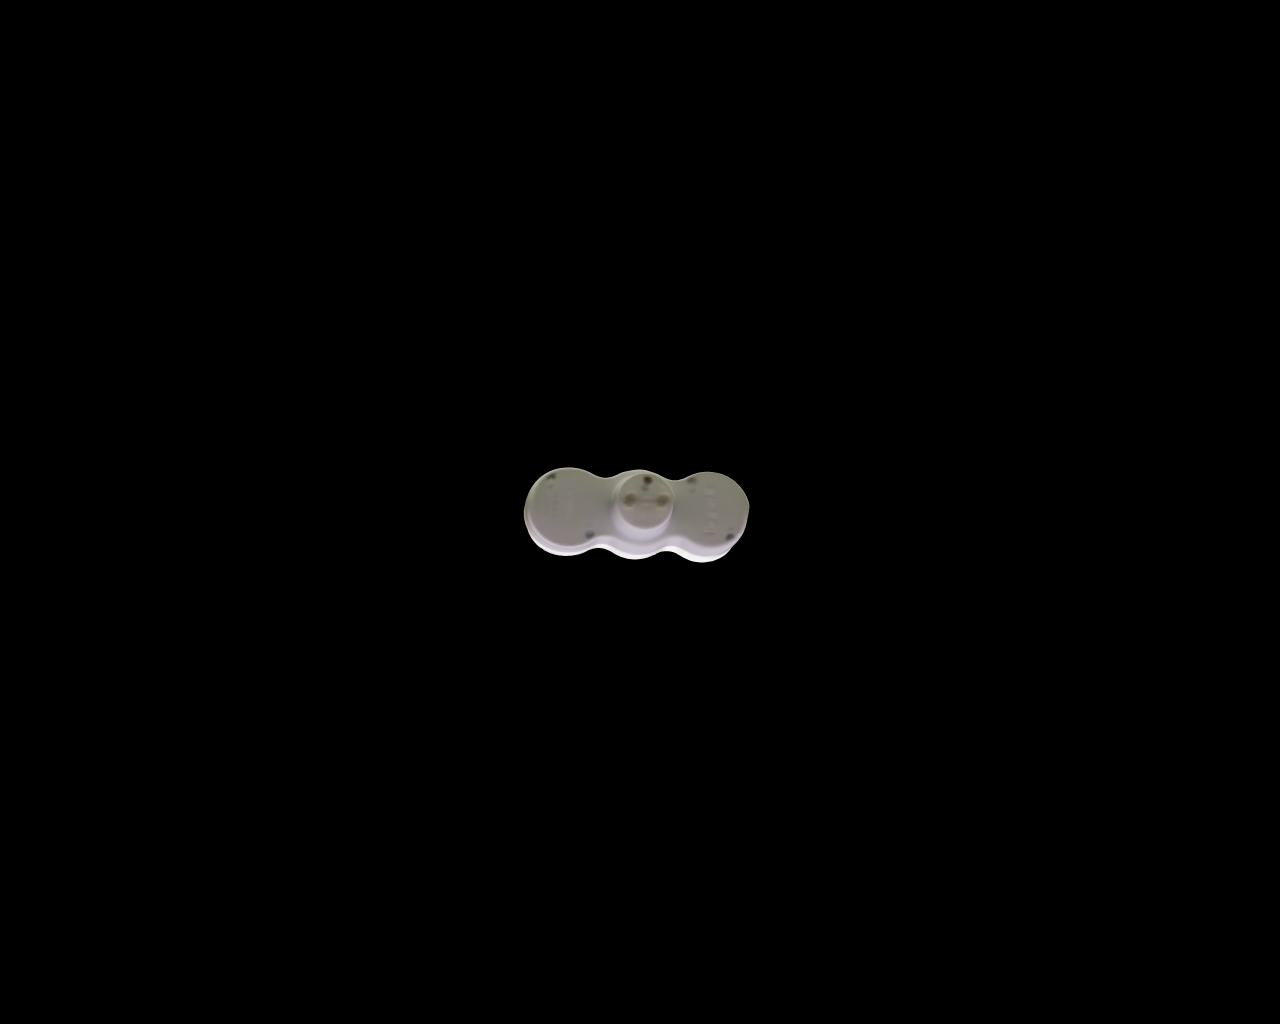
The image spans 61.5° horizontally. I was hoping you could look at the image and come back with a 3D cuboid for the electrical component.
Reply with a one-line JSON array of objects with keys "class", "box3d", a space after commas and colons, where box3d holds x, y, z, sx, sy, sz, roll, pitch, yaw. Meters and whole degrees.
[{"class": "electrical component", "box3d": [0.001, -0.003, 0.650, 0.138, 0.052, 0.073, 3, -15, -9]}]
